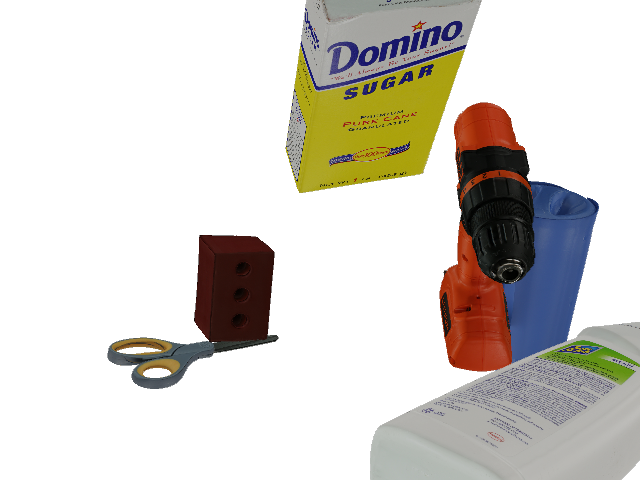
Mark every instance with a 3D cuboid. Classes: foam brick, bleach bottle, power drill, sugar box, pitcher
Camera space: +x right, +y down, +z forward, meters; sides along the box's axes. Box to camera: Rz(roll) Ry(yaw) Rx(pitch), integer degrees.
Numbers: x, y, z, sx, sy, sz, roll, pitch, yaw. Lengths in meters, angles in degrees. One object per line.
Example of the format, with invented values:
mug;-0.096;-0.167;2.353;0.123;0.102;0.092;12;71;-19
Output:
foam brick;-0.072;0.039;0.887;0.053;0.078;0.051;-1;15;-21
bleach bottle;0.147;0.100;0.603;0.250;0.068;0.103;-18;27;-39
power drill;0.130;0.013;0.829;0.057;0.188;0.184;2;41;1
sugar box;0.033;-0.098;0.661;0.093;0.048;0.176;-10;-26;-12
pitcher;0.266;0.055;1.378;0.149;0.243;0.145;5;23;3

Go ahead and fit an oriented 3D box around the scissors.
scissors;-0.130;0.130;1.170;0.201;0.016;0.096;1;26;-20
